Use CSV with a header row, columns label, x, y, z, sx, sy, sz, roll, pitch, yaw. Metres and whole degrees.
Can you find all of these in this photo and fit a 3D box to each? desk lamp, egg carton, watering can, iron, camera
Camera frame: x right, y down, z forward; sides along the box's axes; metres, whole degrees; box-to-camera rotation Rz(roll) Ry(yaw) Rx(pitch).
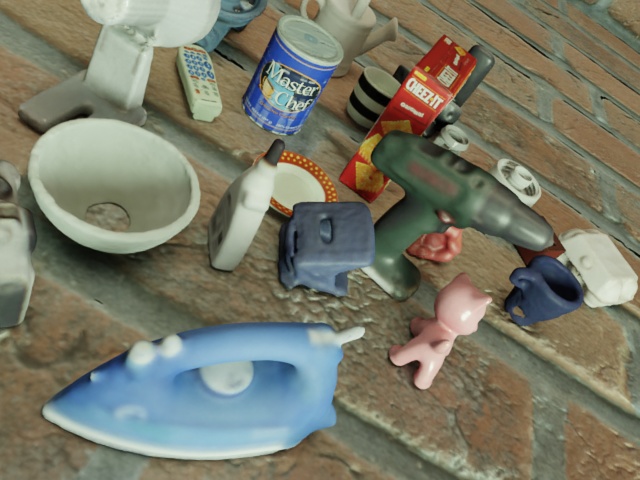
label,x,y,z,sx,sy,sz,roll,pitch,yaw
desk lamp,-0.220,-0.228,0.655,0.118,0.213,0.203,34,42,-4
egg carton,0.476,0.046,0.995,0.107,0.069,0.150,-1,54,-35
watering can,0.055,-0.393,1.008,0.173,0.194,0.100,0,53,-35
iron,-0.089,0.112,0.494,0.259,0.141,0.118,4,51,-32
camera,-0.316,-0.004,0.472,0.137,0.100,0.143,-4,56,-37

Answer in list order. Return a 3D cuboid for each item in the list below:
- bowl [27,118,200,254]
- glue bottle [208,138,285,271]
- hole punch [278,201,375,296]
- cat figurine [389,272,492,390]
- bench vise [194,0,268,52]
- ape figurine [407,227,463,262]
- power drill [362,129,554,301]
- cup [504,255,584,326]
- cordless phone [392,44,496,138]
label,x,y,z,sx,sy,sz,roll,pitch,yaw
bowl,-0.216,-0.045,0.598,0.168,0.074,0.167,19,45,-20
glue bottle,-0.077,-0.044,0.618,0.037,0.173,0.078,12,47,-25
hole punch,0.006,0.002,0.695,0.101,0.091,0.108,17,45,-22
cat figurine,0.155,0.101,0.689,0.067,0.117,0.128,40,42,4
bench vise,-0.132,-0.421,0.885,0.122,0.219,0.207,17,45,-21
ape figurine,0.177,-0.013,0.826,0.077,0.092,0.076,45,42,9
power drill,0.140,-0.019,0.718,0.229,0.208,0.076,42,42,6
cup,0.303,0.080,0.827,0.118,0.095,0.091,15,46,-23
cordless phone,0.217,-0.294,1.035,0.147,0.185,0.094,36,41,-1
